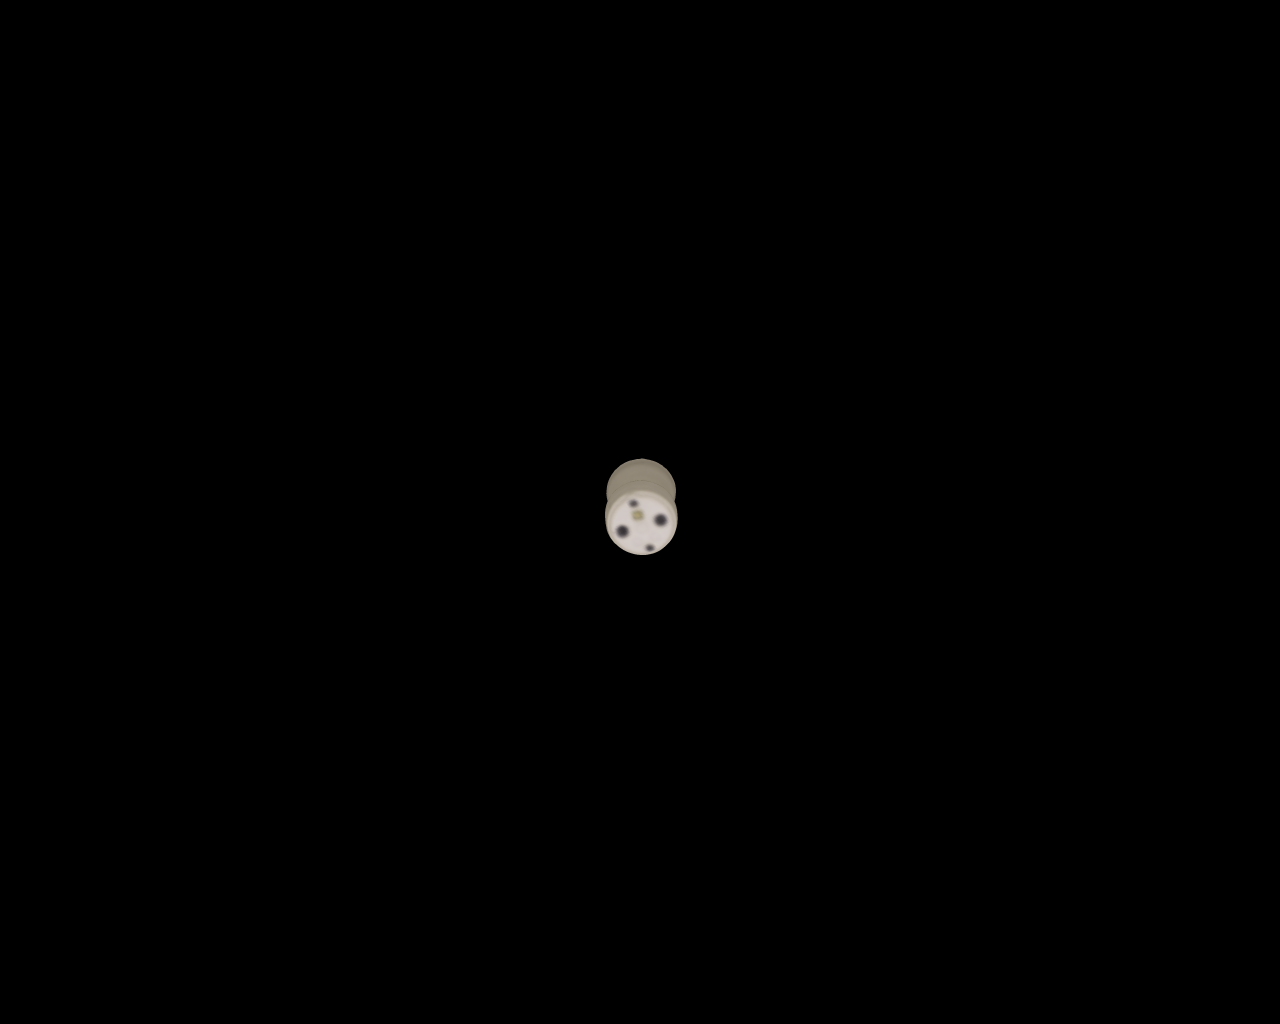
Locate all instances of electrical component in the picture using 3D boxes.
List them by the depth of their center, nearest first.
[{"bbox_3d":[0.001,-0.003,0.650,0.045,0.044,0.055,0,23,0],"label":"electrical component"}]
